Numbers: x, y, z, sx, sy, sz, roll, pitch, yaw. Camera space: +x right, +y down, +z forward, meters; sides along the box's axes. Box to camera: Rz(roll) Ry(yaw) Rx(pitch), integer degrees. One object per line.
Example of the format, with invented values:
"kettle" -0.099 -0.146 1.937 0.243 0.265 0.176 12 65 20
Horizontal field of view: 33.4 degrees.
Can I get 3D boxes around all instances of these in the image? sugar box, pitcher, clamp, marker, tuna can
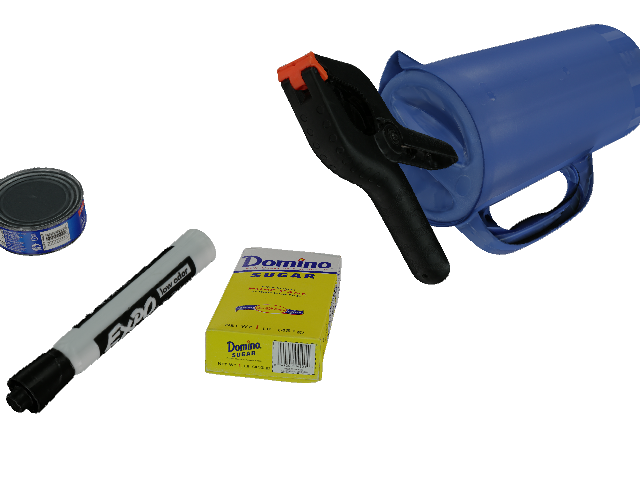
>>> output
"sugar box" -0.035 0.058 0.903 0.093 0.048 0.176 5 24 4
"pitcher" 0.175 -0.099 0.913 0.242 0.149 0.145 -22 35 -33
"clamp" 0.036 -0.050 0.686 0.039 0.120 0.171 -30 -45 31
"marker" -0.091 0.034 0.473 0.020 0.020 0.121 0 33 43
"tuna can" -0.251 -0.026 0.944 0.086 0.034 0.086 0 41 -1
